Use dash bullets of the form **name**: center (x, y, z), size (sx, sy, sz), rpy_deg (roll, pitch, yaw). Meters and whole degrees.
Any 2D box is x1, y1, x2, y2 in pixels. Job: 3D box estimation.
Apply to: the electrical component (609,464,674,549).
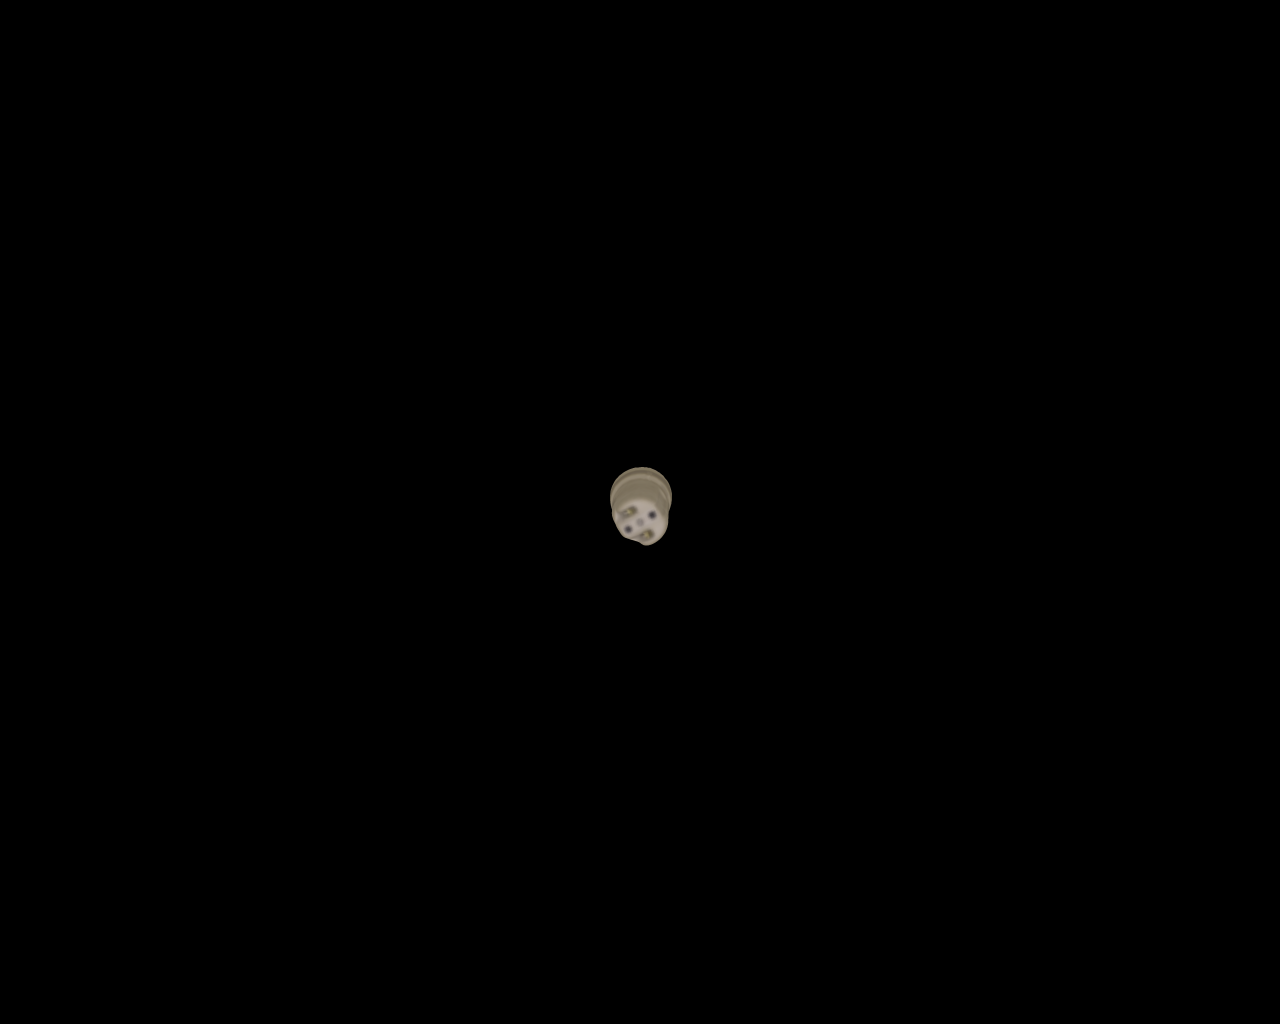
- **electrical component**: center (0.001, -0.003, 0.650), size (0.040, 0.040, 0.046), rpy_deg (0, 23, 0)
